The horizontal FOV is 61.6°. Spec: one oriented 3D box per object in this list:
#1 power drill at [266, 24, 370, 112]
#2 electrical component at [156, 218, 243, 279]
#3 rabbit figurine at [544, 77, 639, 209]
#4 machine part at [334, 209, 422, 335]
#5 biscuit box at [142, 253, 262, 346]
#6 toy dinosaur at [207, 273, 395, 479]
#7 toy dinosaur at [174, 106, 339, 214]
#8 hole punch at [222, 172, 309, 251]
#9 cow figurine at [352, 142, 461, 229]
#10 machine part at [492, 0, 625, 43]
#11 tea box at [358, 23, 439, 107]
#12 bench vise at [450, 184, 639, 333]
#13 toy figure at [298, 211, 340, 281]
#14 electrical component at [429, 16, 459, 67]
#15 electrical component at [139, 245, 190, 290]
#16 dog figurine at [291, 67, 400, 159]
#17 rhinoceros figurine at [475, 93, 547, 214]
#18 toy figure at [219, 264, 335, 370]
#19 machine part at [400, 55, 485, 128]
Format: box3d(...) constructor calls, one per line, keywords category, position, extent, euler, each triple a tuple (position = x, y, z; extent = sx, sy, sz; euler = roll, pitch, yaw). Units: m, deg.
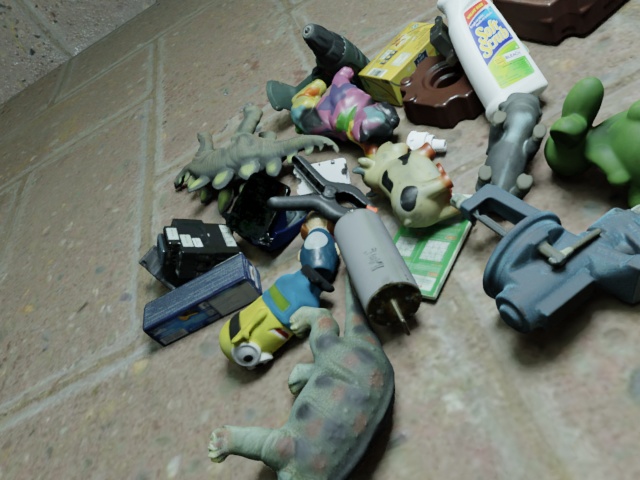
box3d(category="power drill", position=(-0.014, -0.336, 1.079), extent=(0.207, 0.232, 0.086), euler=(-31, 68, 35))
box3d(category="electrical component", position=(-0.213, 0.013, 0.935), extent=(0.134, 0.058, 0.115), euler=(2, 30, -24))
box3d(category="rabbit figurine", position=(0.349, -0.113, 0.668), extent=(0.170, 0.159, 0.121), euler=(8, 65, 57))
box3d(category="machine part", position=(0.074, 0.032, 0.730), extent=(0.079, 0.079, 0.243), euler=(-29, 37, 8))
box3d(category="biscuit box", position=(-0.196, 0.101, 0.890), extent=(0.203, 0.059, 0.063), euler=(-27, 43, 10))
box3d(category="toy dinosaur", position=(0.018, 0.195, 0.617), extent=(0.192, 0.131, 0.405), euler=(13, 55, 27))
box3d(category="toy dinosaur", position=(-0.149, -0.159, 1.078), extent=(0.472, 0.105, 0.198), euler=(-15, 51, 36))
box3d(category="hole punch", position=(-0.089, -0.041, 0.939), extent=(0.142, 0.092, 0.115), euler=(29, 86, 38))
box3d(category="cow figurine", position=(0.126, -0.087, 0.814), extent=(0.127, 0.085, 0.195), euler=(-27, 37, 10))
box3d(category="machine part", position=(0.432, -0.448, 0.959), extent=(0.201, 0.087, 0.202), euler=(-41, 42, -6))
box3d(category="tea box", position=(0.170, -0.347, 1.057), extent=(0.169, 0.068, 0.098), euler=(-45, 42, -12))
box3d(category="bench vise", position=(0.260, -0.006, 0.632), extent=(0.223, 0.128, 0.241), euler=(-41, 47, -5))
box3d(category="toy figure", position=(0.000, -0.002, 0.857), extent=(0.064, 0.057, 0.154), euler=(11, 44, -12))
box3d(category="electrical component", position=(0.232, -0.348, 0.937), extent=(0.045, 0.078, 0.102), euler=(-32, 28, 39))
box3d(category="electrical component", position=(-0.269, 0.061, 0.967), extent=(0.048, 0.074, 0.119), euler=(-51, 39, -15))
box3d(category="dog figurine", position=(0.044, -0.211, 0.988), extent=(0.192, 0.108, 0.219), euler=(-24, 44, 12))
box3d(category="rhinoceros figurine", position=(0.271, -0.127, 0.755), extent=(0.073, 0.112, 0.190), euler=(14, 72, 18))
box3d(category="toy figure", position=(-0.065, 0.110, 0.776), extent=(0.180, 0.082, 0.089), euler=(-46, 22, 0))
box3d(category="machine part", position=(0.231, -0.276, 0.956), extent=(0.179, 0.056, 0.179), euler=(-18, 44, 18))
